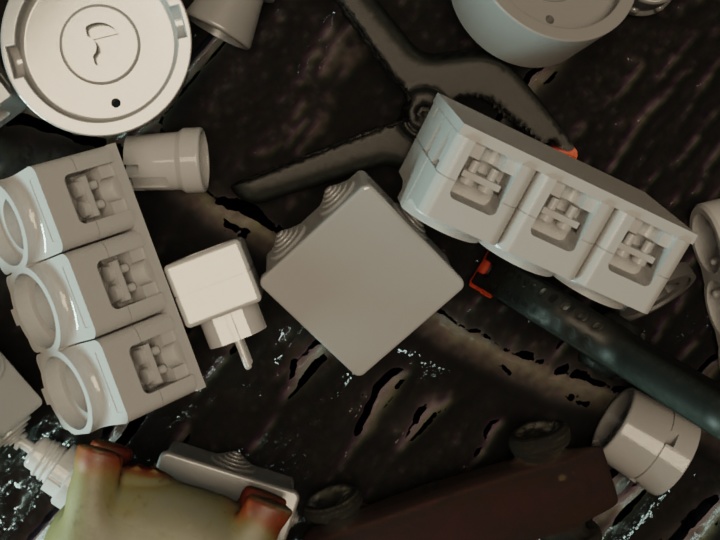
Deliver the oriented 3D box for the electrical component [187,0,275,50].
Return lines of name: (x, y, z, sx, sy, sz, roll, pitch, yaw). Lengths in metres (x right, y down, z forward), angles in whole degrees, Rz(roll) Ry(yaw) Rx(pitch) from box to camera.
electrical component: (-0.075, -0.169, 0.655, 0.045, 0.045, 0.055, 27, 91, -5)

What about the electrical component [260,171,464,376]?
electrical component: (0.000, 0.000, 0.654, 0.100, 0.048, 0.100, -42, 108, 11)

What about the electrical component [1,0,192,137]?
electrical component: (-0.153, -0.132, 0.644, 0.108, 0.060, 0.108, 0, 93, -4)

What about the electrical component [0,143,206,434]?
electrical component: (-0.163, 0.014, 0.628, 0.062, 0.089, 0.150, -23, 96, -40)

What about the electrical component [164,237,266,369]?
electrical component: (-0.081, 0.024, 0.655, 0.047, 0.066, 0.076, -21, 95, -3)

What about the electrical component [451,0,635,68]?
electrical component: (0.106, -0.175, 0.655, 0.108, 0.060, 0.108, 4, 75, -16)

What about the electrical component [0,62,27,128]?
electrical component: (-0.299, -0.144, 0.633, 0.105, 0.060, 0.186, -36, 95, -1)

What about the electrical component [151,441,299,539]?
electrical component: (-0.092, 0.161, 0.670, 0.100, 0.048, 0.099, 18, 92, -5)

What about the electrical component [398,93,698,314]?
electrical component: (0.103, -0.036, 0.627, 0.150, 0.089, 0.061, 23, 106, -13)

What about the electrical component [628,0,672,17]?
electrical component: (0.181, -0.185, 0.663, 0.048, 0.062, 0.048, 0, 93, -4)

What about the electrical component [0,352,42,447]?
electrical component: (-0.248, 0.075, 0.637, 0.100, 0.048, 0.099, -36, 96, 35)

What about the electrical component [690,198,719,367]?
electrical component: (0.265, 0.016, 0.685, 0.074, 0.052, 0.138, -14, 94, -3)

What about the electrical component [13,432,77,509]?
electrical component: (-0.179, 0.128, 0.667, 0.078, 0.040, 0.040, 36, 90, -5)

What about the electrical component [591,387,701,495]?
electrical component: (0.181, 0.107, 0.684, 0.047, 0.055, 0.055, 31, 91, -1)

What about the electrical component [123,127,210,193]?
electrical component: (-0.119, -0.067, 0.661, 0.046, 0.040, 0.040, -2, 93, 2)
